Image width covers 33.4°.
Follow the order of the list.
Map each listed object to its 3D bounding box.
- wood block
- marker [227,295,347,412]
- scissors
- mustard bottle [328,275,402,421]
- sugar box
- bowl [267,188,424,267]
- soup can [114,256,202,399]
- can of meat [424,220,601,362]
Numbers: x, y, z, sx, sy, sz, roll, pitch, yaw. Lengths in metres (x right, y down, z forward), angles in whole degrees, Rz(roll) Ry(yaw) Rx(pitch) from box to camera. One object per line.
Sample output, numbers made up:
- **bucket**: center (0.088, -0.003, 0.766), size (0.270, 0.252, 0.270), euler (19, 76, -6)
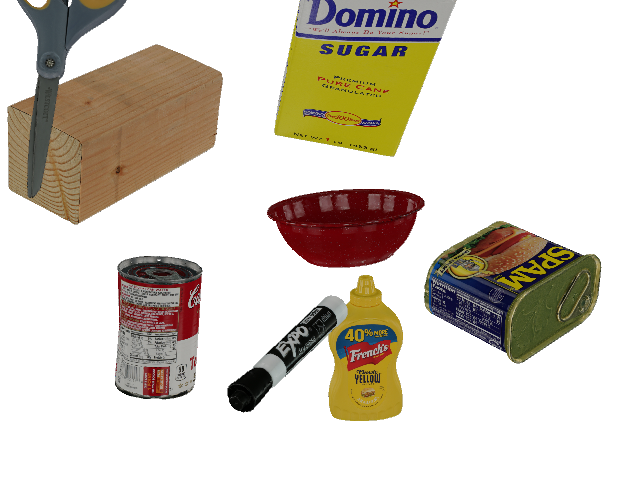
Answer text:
- **wood block**: center (-0.194, -0.108, 1.032), size (0.090, 0.091, 0.205), euler (26, 37, 21)
- **marker**: center (-0.019, 0.067, 0.636), size (0.020, 0.020, 0.120), euler (0, 23, 31)
- **scissors**: center (-0.171, -0.132, 0.753), size (0.096, 0.202, 0.016), euler (-9, -12, -10)
- **mustard bottle**: center (0.059, 0.137, 1.382), size (0.096, 0.192, 0.058), euler (-2, 18, -3)
- **sugar box**: center (0.026, -0.126, 0.709), size (0.093, 0.048, 0.176), euler (9, -28, -4)
- **bowl**: center (0.028, -0.011, 1.093), size (0.162, 0.055, 0.162), euler (-4, 14, 1)
- **soup can**: center (-0.133, 0.071, 0.870), size (0.068, 0.102, 0.068), euler (5, 14, -1)
- **can of meat**: center (0.138, 0.033, 0.773), size (0.101, 0.057, 0.084), euler (-26, 37, -34)
